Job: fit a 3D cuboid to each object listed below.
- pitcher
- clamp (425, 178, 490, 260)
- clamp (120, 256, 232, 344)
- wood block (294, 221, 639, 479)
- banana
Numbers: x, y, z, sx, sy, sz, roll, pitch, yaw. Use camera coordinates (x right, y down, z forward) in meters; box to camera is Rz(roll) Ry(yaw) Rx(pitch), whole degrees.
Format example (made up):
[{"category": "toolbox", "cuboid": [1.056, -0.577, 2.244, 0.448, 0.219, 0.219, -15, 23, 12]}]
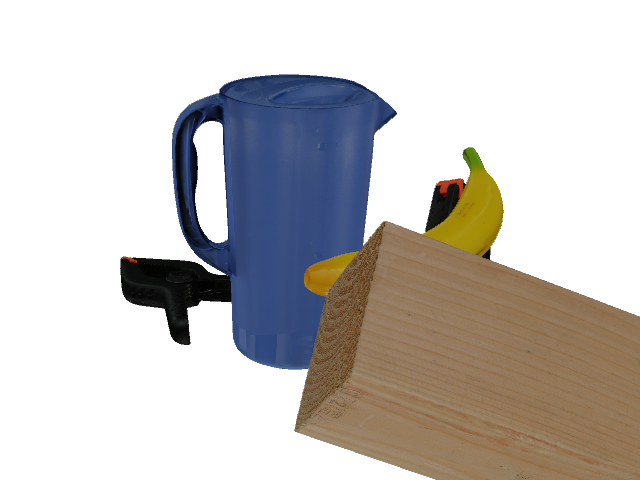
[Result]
[{"category": "pitcher", "cuboid": [-0.032, -0.017, 0.919, 0.149, 0.243, 0.144, 14, 23, 29]}, {"category": "clamp", "cuboid": [0.127, 0.032, 0.983, 0.039, 0.171, 0.120, -11, 11, 39]}, {"category": "clamp", "cuboid": [-0.142, 0.053, 1.080, 0.210, 0.036, 0.164, 12, 21, 36]}, {"category": "wood block", "cuboid": [0.103, 0.080, 0.559, 0.206, 0.090, 0.090, 20, -33, -10]}, {"category": "banana", "cuboid": [0.074, 0.001, 0.750, 0.070, 0.037, 0.197, 35, 48, 23]}]
